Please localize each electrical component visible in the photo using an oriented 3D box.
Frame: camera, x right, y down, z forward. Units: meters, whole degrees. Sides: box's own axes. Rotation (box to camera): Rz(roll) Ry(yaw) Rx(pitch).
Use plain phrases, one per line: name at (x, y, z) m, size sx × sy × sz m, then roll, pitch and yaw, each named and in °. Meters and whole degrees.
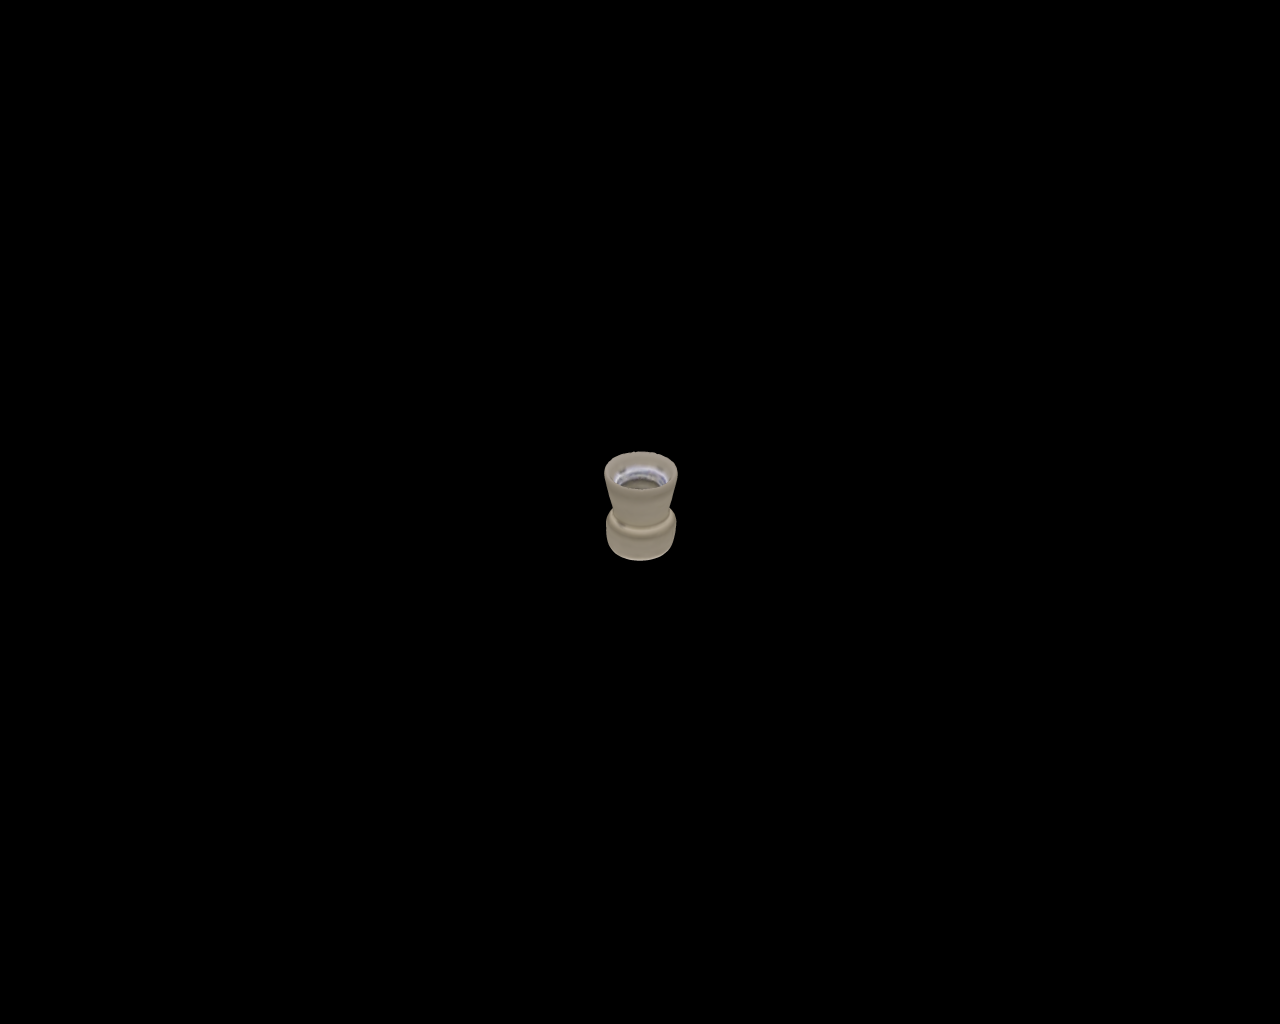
electrical component at (0.001, -0.003, 0.650) m, size 0.045 × 0.055 × 0.045 m, roll 0°, pitch 34°, yaw 0°
